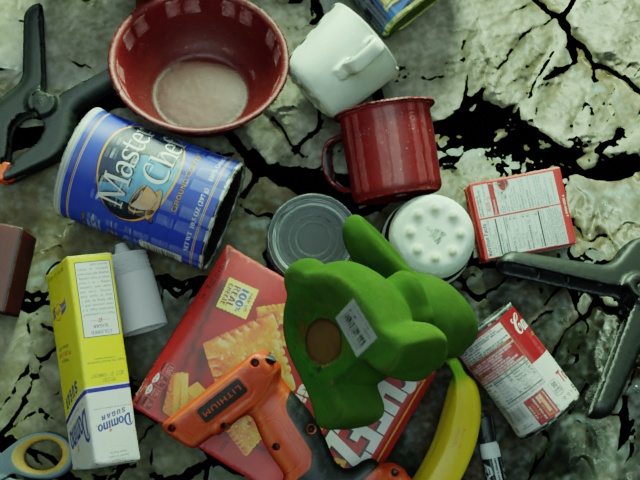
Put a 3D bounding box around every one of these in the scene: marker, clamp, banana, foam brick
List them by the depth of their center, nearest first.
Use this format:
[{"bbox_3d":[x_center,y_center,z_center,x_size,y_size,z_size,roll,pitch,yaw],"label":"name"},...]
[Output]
[{"bbox_3d":[0.095,0.197,0.930,0.069,0.037,0.198,24,89,-24],"label":"banana"},{"bbox_3d":[0.156,0.212,0.945,0.020,0.020,0.121,-11,81,-3],"label":"marker"},{"bbox_3d":[0.270,0.044,0.948,0.209,0.036,0.165,-28,70,-20],"label":"clamp"},{"bbox_3d":[-0.291,0.026,0.952,0.051,0.053,0.078,10,79,0],"label":"foam brick"},{"bbox_3d":[-0.242,-0.124,0.985,0.120,0.039,0.171,19,83,7],"label":"clamp"}]

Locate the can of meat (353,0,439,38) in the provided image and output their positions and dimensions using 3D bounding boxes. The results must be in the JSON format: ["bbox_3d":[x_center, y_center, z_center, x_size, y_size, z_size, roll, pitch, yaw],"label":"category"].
[{"bbox_3d":[0.073,-0.252,1.002,0.102,0.057,0.084,-39,86,-6],"label":"can of meat"}]

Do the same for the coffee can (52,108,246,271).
[{"bbox_3d":[-0.149,-0.045,0.940,0.140,0.103,0.103,21,81,2],"label":"coffee can"}]

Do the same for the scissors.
[{"bbox_3d":[-0.304,0.195,0.942,0.202,0.016,0.096,22,80,3],"label":"scissors"}]

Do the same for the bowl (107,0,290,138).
[{"bbox_3d":[-0.109,-0.149,0.969,0.162,0.055,0.162,2,61,-3],"label":"bowl"}]

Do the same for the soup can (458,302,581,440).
[{"bbox_3d":[0.171,0.115,0.937,0.068,0.068,0.102,-36,84,-6],"label":"soup can"}]

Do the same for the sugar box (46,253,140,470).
[{"bbox_3d":[-0.197,0.107,0.916,0.048,0.093,0.176,-3,79,-25],"label":"sugar box"}]

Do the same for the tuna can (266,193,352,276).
[{"bbox_3d":[-0.006,0.001,0.970,0.086,0.034,0.086,0,81,-1],"label":"tuna can"}]

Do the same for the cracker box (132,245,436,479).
[{"bbox_3d":[-0.032,0.129,0.929,0.214,0.072,0.164,31,82,3],"label":"cracker box"}]

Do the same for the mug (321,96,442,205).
[{"bbox_3d":[0.053,-0.076,0.963,0.117,0.093,0.081,-11,85,28],"label":"mug"}]

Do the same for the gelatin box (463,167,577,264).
[{"bbox_3d":[0.183,-0.022,0.979,0.089,0.030,0.073,-11,82,-3],"label":"gelatin box"}]

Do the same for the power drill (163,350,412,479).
[{"bbox_3d":[-0.040,0.198,0.857,0.184,0.057,0.187,-39,89,-6],"label":"power drill"}]
